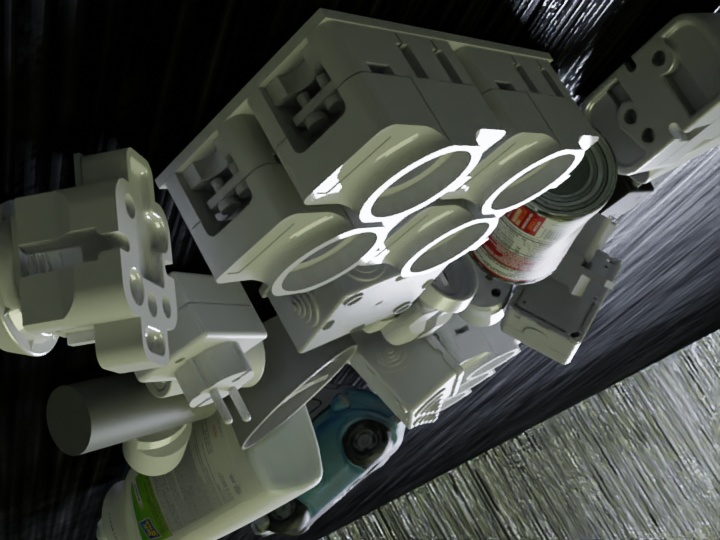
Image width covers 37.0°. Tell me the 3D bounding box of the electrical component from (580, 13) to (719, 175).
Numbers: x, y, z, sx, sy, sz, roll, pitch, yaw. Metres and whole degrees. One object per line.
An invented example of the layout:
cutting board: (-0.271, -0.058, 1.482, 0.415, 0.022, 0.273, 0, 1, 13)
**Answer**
electrical component: (0.182, -0.100, 0.614, 0.059, 0.053, 0.095, -14, 159, -44)

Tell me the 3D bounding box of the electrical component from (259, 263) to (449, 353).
electrical component: (0.000, 0.000, 0.621, 0.100, 0.048, 0.099, -22, 164, -30)

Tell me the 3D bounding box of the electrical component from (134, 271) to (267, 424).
electrical component: (-0.080, 0.046, 0.562, 0.047, 0.076, 0.066, -35, 164, 18)

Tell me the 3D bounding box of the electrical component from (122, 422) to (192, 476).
electrical component: (-0.135, 0.106, 0.719, 0.043, 0.043, 0.081, -23, 163, -23)

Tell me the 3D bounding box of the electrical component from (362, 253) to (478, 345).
electrical component: (0.040, 0.010, 0.706, 0.078, 0.058, 0.057, -14, 161, -44)

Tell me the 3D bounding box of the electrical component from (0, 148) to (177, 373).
electrical component: (-0.103, 0.000, 0.388, 0.057, 0.078, 0.058, -10, 167, 8)

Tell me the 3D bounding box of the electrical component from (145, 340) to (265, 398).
electrical component: (-0.094, 0.052, 0.627, 0.065, 0.044, 0.044, -9, 155, -41)

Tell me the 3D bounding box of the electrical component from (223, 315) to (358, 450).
electrical component: (-0.048, 0.067, 0.712, 0.099, 0.064, 0.099, -28, 165, -8)

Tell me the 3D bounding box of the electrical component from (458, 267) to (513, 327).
electrical component: (0.097, 0.017, 0.854, 0.045, 0.045, 0.055, -28, 164, -5)

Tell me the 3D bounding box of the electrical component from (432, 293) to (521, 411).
electrical component: (0.085, 0.081, 1.004, 0.089, 0.061, 0.150, -20, 162, -31)

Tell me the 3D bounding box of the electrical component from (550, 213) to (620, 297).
electrical component: (0.154, -0.019, 0.789, 0.063, 0.081, 0.042, -62, 160, 7)

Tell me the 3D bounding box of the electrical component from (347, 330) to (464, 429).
electrical component: (0.026, 0.064, 0.776, 0.048, 0.099, 0.099, -40, 166, -10)

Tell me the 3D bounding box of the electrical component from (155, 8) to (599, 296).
electrical component: (0.019, -0.047, 0.477, 0.105, 0.060, 0.186, -39, 162, 32)

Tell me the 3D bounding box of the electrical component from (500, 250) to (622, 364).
electrical component: (0.160, 0.017, 0.847, 0.096, 0.062, 0.061, -57, 168, -21)

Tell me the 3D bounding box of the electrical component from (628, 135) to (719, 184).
electrical component: (0.209, -0.098, 0.687, 0.077, 0.044, 0.079, -27, 165, -9)
